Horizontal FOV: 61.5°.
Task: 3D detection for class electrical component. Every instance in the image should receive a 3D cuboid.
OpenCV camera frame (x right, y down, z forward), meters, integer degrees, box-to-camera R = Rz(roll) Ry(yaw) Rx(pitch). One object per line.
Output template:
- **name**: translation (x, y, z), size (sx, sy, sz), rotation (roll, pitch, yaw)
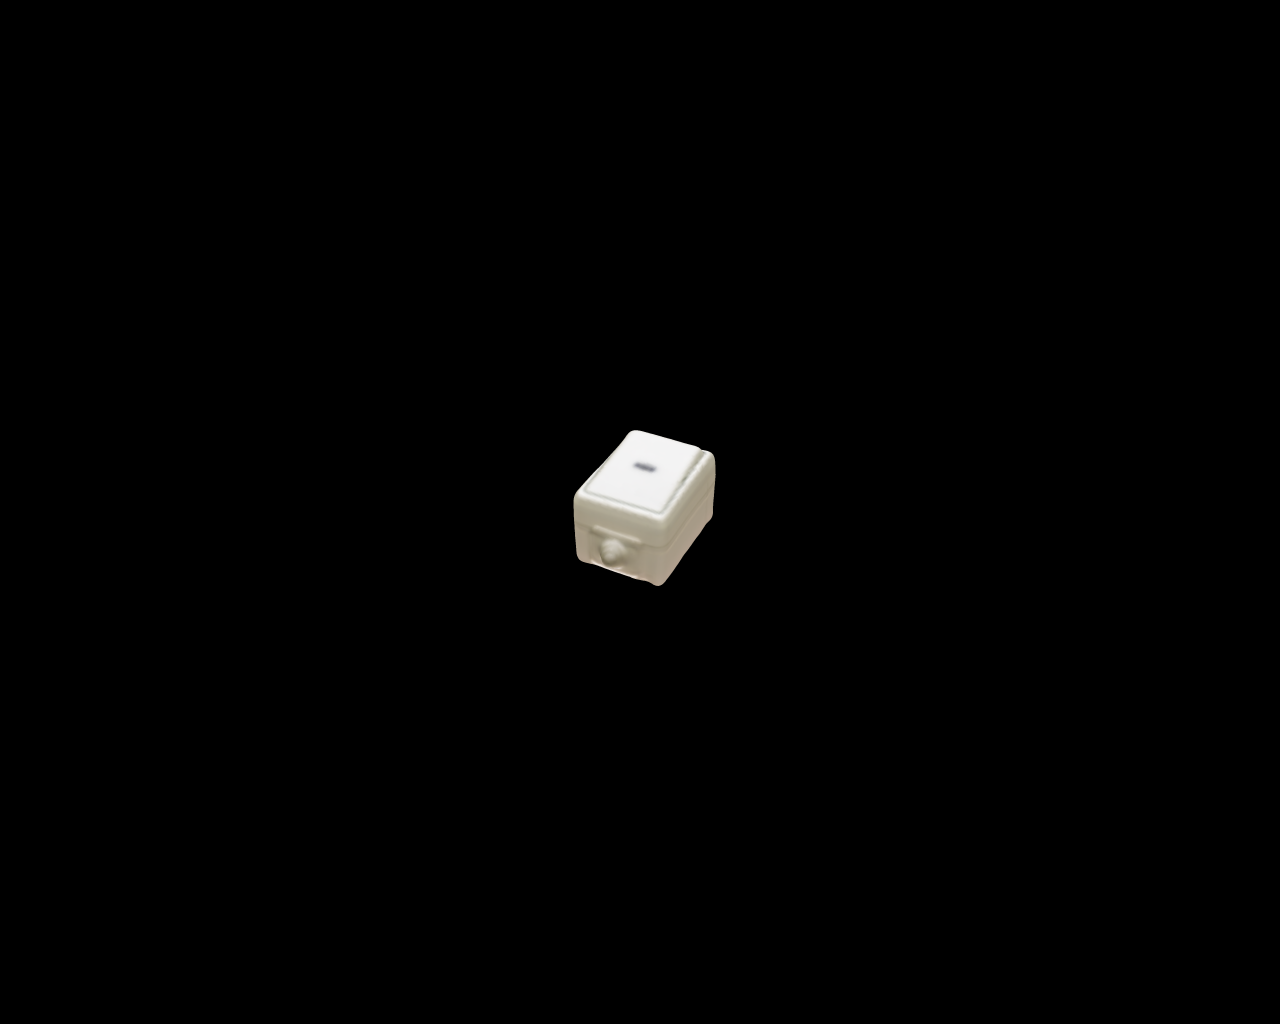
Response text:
- **electrical component**: translation (0.001, -0.003, 0.650), size (0.062, 0.061, 0.096), rotation (17, 42, 21)
